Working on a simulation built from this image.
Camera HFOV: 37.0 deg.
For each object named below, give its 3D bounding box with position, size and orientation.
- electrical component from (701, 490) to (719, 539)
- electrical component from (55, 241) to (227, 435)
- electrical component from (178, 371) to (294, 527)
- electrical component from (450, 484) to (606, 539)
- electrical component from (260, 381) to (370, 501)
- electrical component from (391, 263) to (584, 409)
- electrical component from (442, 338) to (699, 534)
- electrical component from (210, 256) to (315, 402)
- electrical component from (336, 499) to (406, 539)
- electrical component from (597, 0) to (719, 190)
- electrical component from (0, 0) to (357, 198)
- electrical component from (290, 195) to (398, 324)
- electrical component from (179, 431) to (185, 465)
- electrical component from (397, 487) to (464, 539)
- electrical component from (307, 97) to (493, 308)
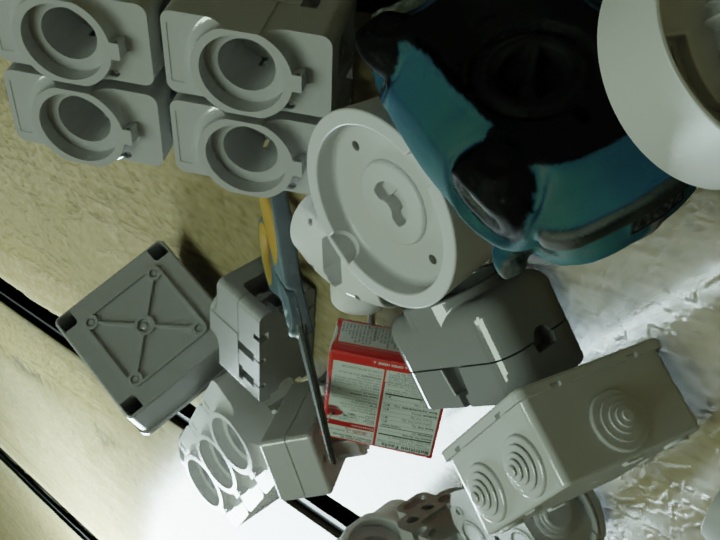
[{"bbox_3d":[0.194,0.107,0.455,0.077,0.043,0.079,36,141,34],"label":"electrical component"},{"bbox_3d":[-0.162,0.053,0.845,0.108,0.109,0.056,47,169,21],"label":"electrical component"},{"bbox_3d":[-0.092,0.141,0.869,0.089,0.062,0.150,53,148,12],"label":"electrical component"},{"bbox_3d":[0.095,0.140,0.614,0.080,0.051,0.080,35,140,35],"label":"electrical component"},{"bbox_3d":[-0.016,0.111,0.736,0.076,0.083,0.047,-12,110,18],"label":"electrical component"},{"bbox_3d":[0.063,0.034,0.570,0.095,0.054,0.059,-16,102,58],"label":"electrical component"},{"bbox_3d":[0.100,0.082,0.517,0.048,0.100,0.099,64,151,19],"label":"electrical component"},{"bbox_3d":[-0.070,0.039,0.766,0.056,0.050,0.089,39,143,30],"label":"electrical component"},{"bbox_3d":[0.008,0.207,0.750,0.053,0.095,0.059,48,146,19],"label":"electrical component"},{"bbox_3d":[0.130,-0.075,0.350,0.099,0.099,0.064,63,155,-5],"label":"electrical component"},{"bbox_3d":[-0.101,-0.108,0.587,0.186,0.060,0.105,11,135,8],"label":"electrical component"},{"bbox_3d":[0.000,0.000,0.642,0.077,0.043,0.079,33,140,36],"label":"electrical component"},{"bbox_3d":[-0.145,0.164,0.983,0.062,0.048,0.048,23,133,54],"label":"electrical component"},{"bbox_3d":[0.062,0.180,0.688,0.078,0.058,0.057,4,115,54],"label":"electrical component"},{"bbox_3d":[0.030,-0.042,0.549,0.108,0.060,0.108,35,140,35],"label":"electrical component"}]
